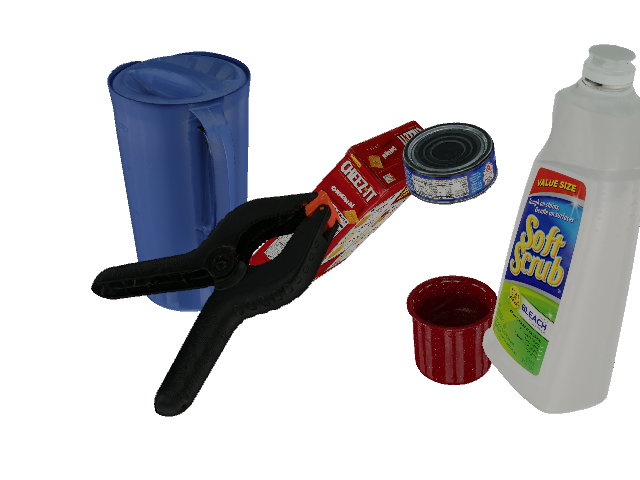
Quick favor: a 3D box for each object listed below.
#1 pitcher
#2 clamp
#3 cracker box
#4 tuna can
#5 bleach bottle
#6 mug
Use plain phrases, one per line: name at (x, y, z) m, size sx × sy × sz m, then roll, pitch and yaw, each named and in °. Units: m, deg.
pitcher at (-0.127, -0.050, 1.042) m, size 0.145 × 0.243 × 0.149 m, roll 8°, pitch 32°, yaw 15°
clamp at (-0.059, 0.034, 0.685) m, size 0.171 × 0.120 × 0.039 m, roll -29°, pitch -28°, yaw 5°
cracker box at (0.030, -0.037, 1.261) m, size 0.214 × 0.072 × 0.163 m, roll -47°, pitch -9°, yaw 34°
tuna can at (0.119, -0.073, 0.984) m, size 0.086 × 0.034 × 0.086 m, roll -9°, pitch 38°, yaw 7°
bleach bottle at (0.168, -0.010, 0.715) m, size 0.068 × 0.251 × 0.103 m, roll -9°, pitch 33°, yaw -19°
mug at (0.143, 0.089, 1.119) m, size 0.093 × 0.081 × 0.117 m, roll 12°, pitch 37°, yaw 26°
